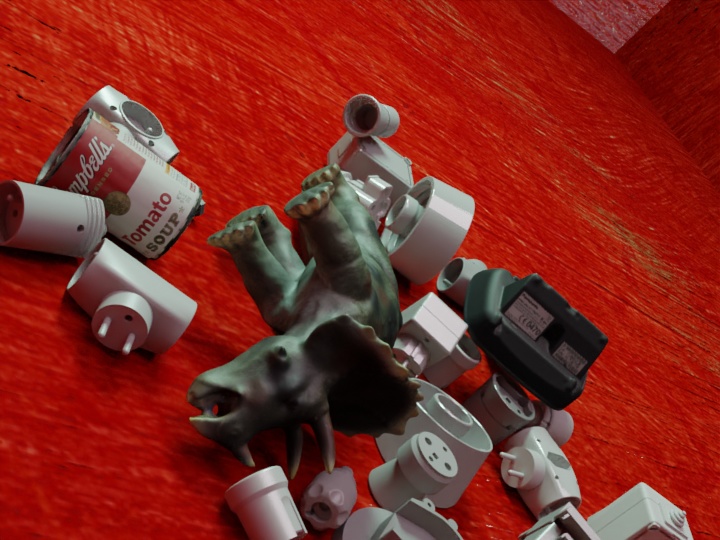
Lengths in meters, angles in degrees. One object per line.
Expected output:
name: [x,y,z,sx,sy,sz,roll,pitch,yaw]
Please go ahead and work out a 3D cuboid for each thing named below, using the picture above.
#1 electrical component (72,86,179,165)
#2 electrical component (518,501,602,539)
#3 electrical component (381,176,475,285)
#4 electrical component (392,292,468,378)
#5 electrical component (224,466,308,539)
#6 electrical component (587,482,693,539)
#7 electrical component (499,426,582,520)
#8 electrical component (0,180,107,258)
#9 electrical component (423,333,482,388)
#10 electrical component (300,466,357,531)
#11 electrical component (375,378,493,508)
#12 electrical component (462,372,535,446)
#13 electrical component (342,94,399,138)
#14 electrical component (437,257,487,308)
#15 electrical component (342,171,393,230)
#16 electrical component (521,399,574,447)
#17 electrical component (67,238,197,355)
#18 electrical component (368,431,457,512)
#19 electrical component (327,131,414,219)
electrical component: [-0.192,-0.100,0.852,0.077,0.044,0.079,43,24,-6]
electrical component: [0.180,0.258,0.863,0.063,0.078,0.121,-33,79,-36]
electrical component: [0.061,-0.045,1.106,0.060,0.108,0.108,32,27,-16]
electrical component: [0.047,0.070,0.958,0.047,0.066,0.076,43,53,-6]
electrical component: [-0.058,0.153,0.681,0.040,0.040,0.046,1,56,-58]
electrical component: [0.257,0.241,0.983,0.062,0.096,0.061,37,26,-20]
electrical component: [0.155,0.182,0.974,0.079,0.043,0.077,23,33,-42]
electrical component: [-0.206,-0.033,0.726,0.081,0.043,0.043,11,42,-52]
electrical component: [0.085,0.084,1.009,0.040,0.046,0.040,36,26,-21]
electrical component: [-0.018,0.154,0.749,0.035,0.035,0.061,46,21,0]
electrical component: [0.059,0.139,0.892,0.099,0.064,0.099,36,13,-9]
electrical component: [0.128,0.131,1.005,0.055,0.047,0.055,36,26,-21]
electrical component: [0.015,-0.158,1.129,0.044,0.044,0.065,53,20,14]
electrical component: [0.125,0.014,1.188,0.077,0.043,0.079,35,27,-23]
electrical component: [-0.011,-0.062,1.058,0.057,0.078,0.058,33,18,18]
electrical component: [0.177,0.148,1.067,0.078,0.040,0.040,30,29,-33]
electrical component: [-0.155,0.028,0.713,0.077,0.044,0.079,38,26,-18]
electrical component: [0.040,0.155,0.817,0.045,0.055,0.045,36,26,-21]
electrical component: [0.014,-0.101,1.166,0.096,0.061,0.061,35,27,-24]
